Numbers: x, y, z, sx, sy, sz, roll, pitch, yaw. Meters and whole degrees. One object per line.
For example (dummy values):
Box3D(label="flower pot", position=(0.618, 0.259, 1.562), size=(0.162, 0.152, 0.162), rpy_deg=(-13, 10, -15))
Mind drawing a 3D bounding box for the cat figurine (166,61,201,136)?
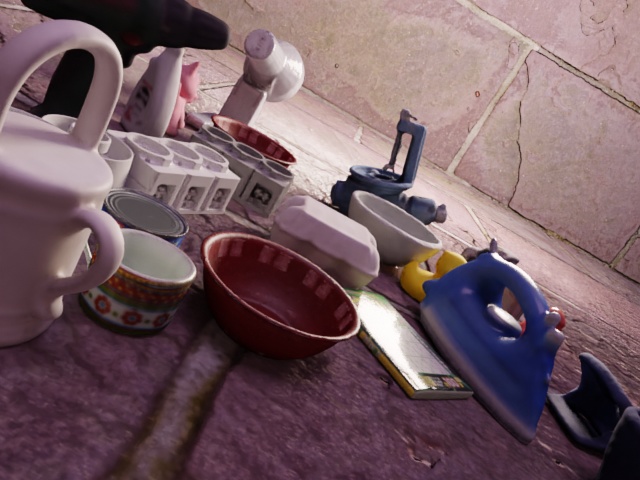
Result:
Box3D(label="cat figurine", position=(-0.237, -0.246, 0.948), size=(0.067, 0.117, 0.127), rpy_deg=(26, 18, -15))

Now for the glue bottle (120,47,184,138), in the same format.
Box3D(label="glue bottle", position=(-0.226, -0.224, 0.810), size=(0.078, 0.173, 0.037), rpy_deg=(42, 20, 32))

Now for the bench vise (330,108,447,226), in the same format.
Box3D(label="bench vise", position=(0.151, -0.116, 1.054), size=(0.208, 0.219, 0.121), rpy_deg=(22, 19, -25))

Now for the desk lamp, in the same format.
Box3D(label="desk lamp", position=(-0.127, -0.290, 1.089), size=(0.118, 0.213, 0.203), rpy_deg=(32, 17, 5))

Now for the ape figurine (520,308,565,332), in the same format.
Box3D(label="ape figurine", position=(0.326, 0.140, 0.847), size=(0.078, 0.092, 0.076), rpy_deg=(23, 19, -23))

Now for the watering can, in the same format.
Box3D(label="watering can", position=(-0.185, -0.045, 0.344), size=(0.173, 0.194, 0.101), rpy_deg=(28, 17, -8))

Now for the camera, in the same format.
Box3D(label="camera", position=(0.330, 0.071, 1.030), size=(0.137, 0.100, 0.142), rpy_deg=(11, 26, -48))

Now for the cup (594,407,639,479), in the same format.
Box3D(label="cup", position=(0.339, 0.241, 0.584), size=(0.117, 0.095, 0.092), rpy_deg=(32, 17, 4))

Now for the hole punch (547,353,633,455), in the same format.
Box3D(label="hole punch", position=(0.356, 0.208, 0.712), size=(0.101, 0.091, 0.108), rpy_deg=(26, 18, -13))

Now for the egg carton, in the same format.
Box3D(label="egg carton", position=(0.007, 0.003, 0.740), size=(0.150, 0.069, 0.107), rpy_deg=(28, 17, -9))

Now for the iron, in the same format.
Box3D(label="iron", position=(0.226, 0.104, 0.698), size=(0.119, 0.141, 0.257), rpy_deg=(23, 19, -23))

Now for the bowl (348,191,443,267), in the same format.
Box3D(label="bowl", position=(0.107, -0.006, 0.923), size=(0.168, 0.074, 0.167), rpy_deg=(28, 17, -9))

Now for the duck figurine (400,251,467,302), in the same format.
Box3D(label="duck figurine", position=(0.179, 0.055, 0.853), size=(0.104, 0.086, 0.077), rpy_deg=(31, 17, 2))

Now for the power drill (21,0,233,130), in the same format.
Box3D(label="power drill", position=(-0.247, -0.214, 0.688), size=(0.230, 0.208, 0.075), rpy_deg=(20, 20, -30))
